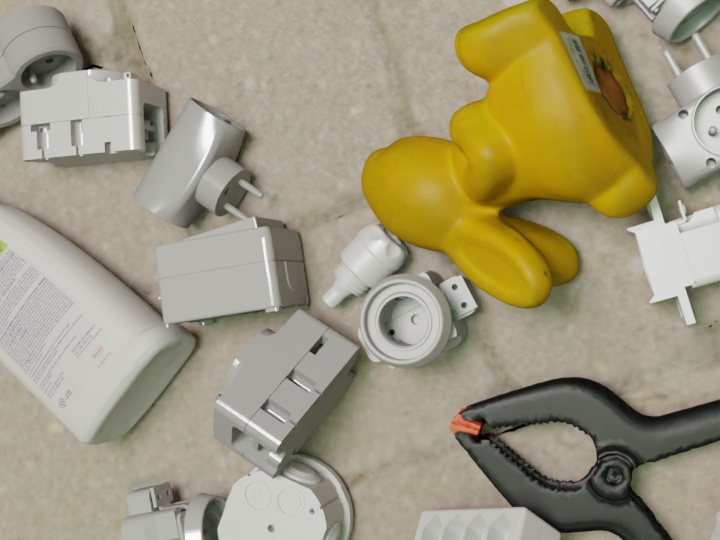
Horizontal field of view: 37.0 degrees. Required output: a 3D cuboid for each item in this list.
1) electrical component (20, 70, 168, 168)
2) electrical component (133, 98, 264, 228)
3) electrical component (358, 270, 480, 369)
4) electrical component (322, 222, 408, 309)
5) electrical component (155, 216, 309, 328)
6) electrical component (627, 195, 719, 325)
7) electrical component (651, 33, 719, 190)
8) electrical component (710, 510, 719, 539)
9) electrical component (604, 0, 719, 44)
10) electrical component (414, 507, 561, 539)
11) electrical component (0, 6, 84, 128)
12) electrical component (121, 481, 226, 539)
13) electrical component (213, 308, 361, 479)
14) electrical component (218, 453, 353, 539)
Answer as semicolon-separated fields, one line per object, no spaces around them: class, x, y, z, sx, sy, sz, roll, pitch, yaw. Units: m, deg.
electrical component;-0.182;-0.104;0.739;0.089;0.050;0.055;-3;88;17
electrical component;-0.100;-0.062;0.718;0.079;0.044;0.077;34;99;14
electrical component;0.033;0.031;0.672;0.078;0.057;0.058;-29;82;14
electrical component;0.000;0.000;0.694;0.061;0.035;0.035;-46;78;13
electrical component;-0.090;0.002;0.705;0.096;0.062;0.061;-9;87;16
electrical component;0.195;-0.011;0.634;0.064;0.042;0.081;-17;85;12
electrical component;0.207;-0.100;0.629;0.077;0.044;0.079;-29;82;14
electrical component;0.251;0.133;0.588;0.100;0.048;0.099;19;93;-5
electrical component;0.183;-0.169;0.638;0.066;0.048;0.055;-39;72;13
electrical component;0.085;0.181;0.652;0.083;0.076;0.047;-15;46;45
electrical component;-0.266;-0.144;0.763;0.138;0.052;0.073;-32;71;13
electrical component;-0.117;0.180;0.714;0.057;0.058;0.078;-14;85;18
electrical component;-0.049;0.074;0.677;0.056;0.050;0.089;32;57;14
electrical component;-0.049;0.162;0.697;0.080;0.051;0.080;0;89;16
